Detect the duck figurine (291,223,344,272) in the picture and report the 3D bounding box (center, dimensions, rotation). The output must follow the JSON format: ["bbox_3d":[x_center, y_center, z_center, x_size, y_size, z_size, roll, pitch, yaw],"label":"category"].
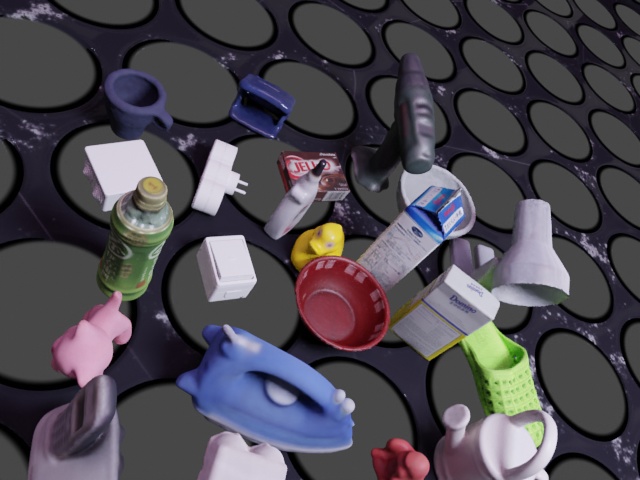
[{"bbox_3d":[0.009,0.003,0.927,0.077,0.086,0.105,48,49,8],"label":"duck figurine"}]

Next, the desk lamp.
[{"bbox_3d":[0.324,0.039,0.993,0.118,0.213,0.203,17,52,-18],"label":"desk lamp"}]

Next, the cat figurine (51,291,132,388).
[{"bbox_3d":[-0.268,0.117,0.674,0.067,0.117,0.128,29,49,-9],"label":"cat figurine"}]

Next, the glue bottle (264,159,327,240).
[{"bbox_3d":[-0.030,-0.069,0.897,0.037,0.173,0.078,41,49,2],"label":"glue bottle"}]

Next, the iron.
[{"bbox_3d":[-0.042,0.190,0.734,0.258,0.141,0.119,29,49,-9],"label":"iron"}]

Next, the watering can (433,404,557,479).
[{"bbox_3d":[0.243,0.291,0.789,0.173,0.193,0.101,16,53,-19],"label":"watering can"}]

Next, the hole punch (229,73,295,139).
[{"bbox_3d":[-0.101,-0.259,1.041,0.109,0.091,0.101,27,50,-10],"label":"hole punch"}]

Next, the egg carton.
[{"bbox_3d":[-0.099,0.308,0.670,0.107,0.069,0.150,23,51,-14],"label":"egg carton"}]

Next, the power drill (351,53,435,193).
[{"bbox_3d":[0.137,-0.197,1.054,0.076,0.208,0.229,7,56,-25],"label":"power drill"}]

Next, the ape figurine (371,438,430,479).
[{"bbox_3d":[0.114,0.308,0.773,0.076,0.092,0.078,39,49,0],"label":"ape figurine"}]

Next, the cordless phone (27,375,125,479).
[{"bbox_3d":[-0.239,0.222,0.573,0.094,0.184,0.147,3,58,-27],"label":"cordless phone"}]

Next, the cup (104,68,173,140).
[{"bbox_3d":[-0.283,-0.195,0.894,0.118,0.094,0.092,39,49,0],"label":"cup"}]

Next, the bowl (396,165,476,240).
[{"bbox_3d":[0.207,-0.061,1.089,0.168,0.074,0.167,15,53,-20],"label":"bowl"}]
